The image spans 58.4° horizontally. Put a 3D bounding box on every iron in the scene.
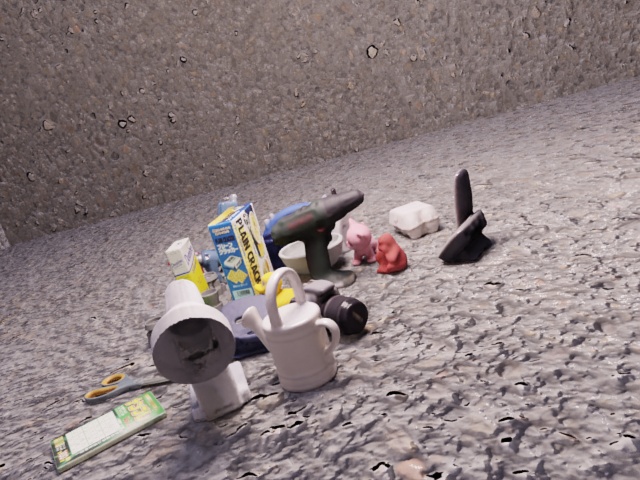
[{"bbox_3d":[-0.074,-0.037,1.654,0.258,0.141,0.118,-14,16,6],"label":"iron"}]

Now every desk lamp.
[{"bbox_3d":[-0.192,0.177,0.910,0.118,0.214,0.203,-19,16,-11],"label":"desk lamp"}]

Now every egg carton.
[{"bbox_3d":[0.249,-0.055,1.531,0.107,0.069,0.150,-20,16,-12],"label":"egg carton"}]

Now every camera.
[{"bbox_3d":[0.009,0.134,1.064,0.143,0.101,0.136,-28,20,-37],"label":"camera"}]

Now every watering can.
[{"bbox_3d":[-0.051,0.140,0.933,0.172,0.194,0.101,-12,16,12],"label":"watering can"}]

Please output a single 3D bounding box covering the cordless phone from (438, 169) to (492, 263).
[{"bbox_3d":[0.305,-0.054,1.261,0.093,0.185,0.148,-5,19,33],"label":"cordless phone"}]

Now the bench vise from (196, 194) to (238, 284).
[{"bbox_3d":[-0.252,-0.002,1.566,0.121,0.220,0.208,0,22,44],"label":"bench vise"}]

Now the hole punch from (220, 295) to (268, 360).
[{"bbox_3d":[-0.136,0.167,1.115,0.108,0.091,0.101,-16,16,0],"label":"hole punch"}]

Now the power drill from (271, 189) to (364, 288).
[{"bbox_3d":[0.012,0.005,1.305,0.229,0.208,0.075,-13,16,12],"label":"power drill"}]

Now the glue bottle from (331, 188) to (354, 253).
[{"bbox_3d":[0.058,-0.056,1.532,0.078,0.173,0.037,-27,19,-34],"label":"glue bottle"}]

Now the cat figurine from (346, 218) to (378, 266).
[{"bbox_3d":[0.102,-0.004,1.414,0.067,0.118,0.128,-11,17,18],"label":"cat figurine"}]

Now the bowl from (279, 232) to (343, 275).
[{"bbox_3d":[-0.015,0.044,1.445,0.167,0.075,0.167,-15,16,5],"label":"bowl"}]

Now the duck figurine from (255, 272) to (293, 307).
[{"bbox_3d":[-0.095,0.112,1.272,0.104,0.086,0.077,-14,16,9],"label":"duck figurine"}]

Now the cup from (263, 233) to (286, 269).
[{"bbox_3d":[-0.108,0.031,1.541,0.092,0.095,0.117,-22,17,-19],"label":"cup"}]

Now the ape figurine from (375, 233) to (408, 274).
[{"bbox_3d":[0.156,0.028,1.299,0.076,0.092,0.077,-16,16,2],"label":"ape figurine"}]
